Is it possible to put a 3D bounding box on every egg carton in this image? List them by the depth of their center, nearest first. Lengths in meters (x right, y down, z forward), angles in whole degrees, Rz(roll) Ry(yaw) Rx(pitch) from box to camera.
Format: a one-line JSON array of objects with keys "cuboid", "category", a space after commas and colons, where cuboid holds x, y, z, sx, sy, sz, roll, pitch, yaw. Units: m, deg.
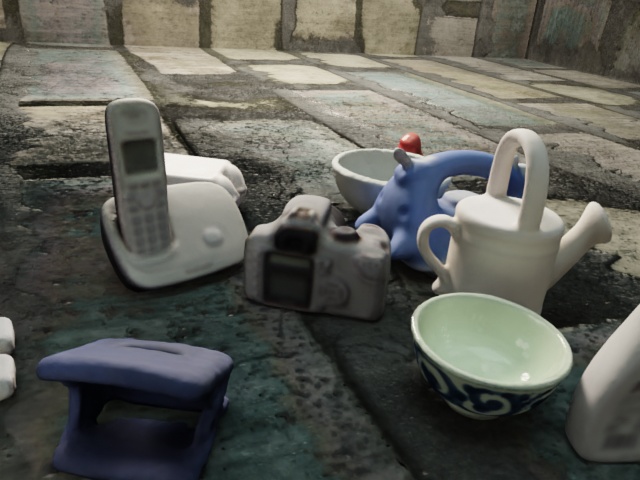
[{"cuboid": [-0.174, -0.066, 0.744, 0.150, 0.069, 0.107, 6, 25, 2], "category": "egg carton"}]

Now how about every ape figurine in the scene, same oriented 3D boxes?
[{"cuboid": [0.136, -0.124, 0.906, 0.077, 0.092, 0.076, 26, 32, 37], "category": "ape figurine"}]

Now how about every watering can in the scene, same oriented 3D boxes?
[{"cuboid": [0.184, -0.010, 0.546, 0.173, 0.194, 0.100, -6, 27, -23], "category": "watering can"}]

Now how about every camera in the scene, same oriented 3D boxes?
[{"cuboid": [0.005, 0.002, 0.597, 0.143, 0.101, 0.137, 9, 25, 8], "category": "camera"}]

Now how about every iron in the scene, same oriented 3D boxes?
[{"cuboid": [0.179, -0.047, 0.688, 0.259, 0.141, 0.118, -7, 27, -25], "category": "iron"}]

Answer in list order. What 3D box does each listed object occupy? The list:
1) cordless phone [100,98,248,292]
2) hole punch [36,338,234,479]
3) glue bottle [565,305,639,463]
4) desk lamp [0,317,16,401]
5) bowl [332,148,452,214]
[{"cuboid": [-0.146, -0.050, 0.579, 0.148, 0.185, 0.093, -18, 33, -40], "category": "cordless phone"}, {"cuboid": [-0.118, 0.096, 0.382, 0.108, 0.091, 0.101, 7, 25, 4], "category": "hole punch"}, {"cuboid": [0.227, 0.077, 0.393, 0.078, 0.173, 0.037, 2, 25, -7], "category": "glue bottle"}, {"cuboid": [-0.324, 0.015, 0.369, 0.204, 0.214, 0.117, -8, 28, -27], "category": "desk lamp"}, {"cuboid": [0.096, -0.071, 0.802, 0.167, 0.075, 0.167, 4, 25, -2], "category": "bowl"}]
